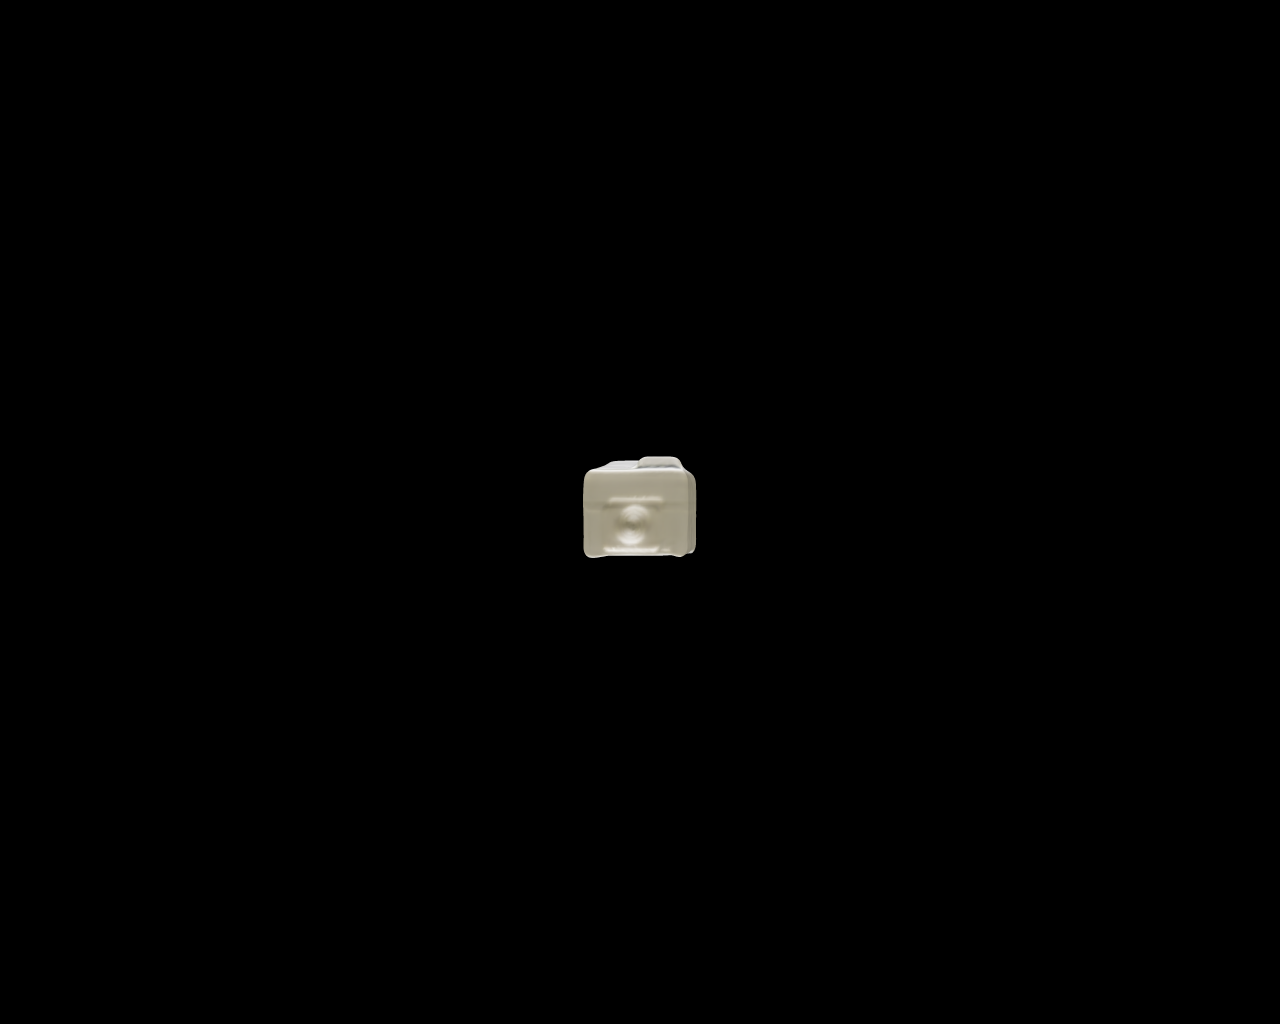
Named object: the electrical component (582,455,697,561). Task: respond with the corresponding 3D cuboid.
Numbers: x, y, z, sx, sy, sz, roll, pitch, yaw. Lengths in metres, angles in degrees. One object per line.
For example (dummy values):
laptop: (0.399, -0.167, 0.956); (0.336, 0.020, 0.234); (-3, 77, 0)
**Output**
electrical component: (0.001, -0.003, 0.650); (0.062, 0.061, 0.096); (0, 0, 8)
